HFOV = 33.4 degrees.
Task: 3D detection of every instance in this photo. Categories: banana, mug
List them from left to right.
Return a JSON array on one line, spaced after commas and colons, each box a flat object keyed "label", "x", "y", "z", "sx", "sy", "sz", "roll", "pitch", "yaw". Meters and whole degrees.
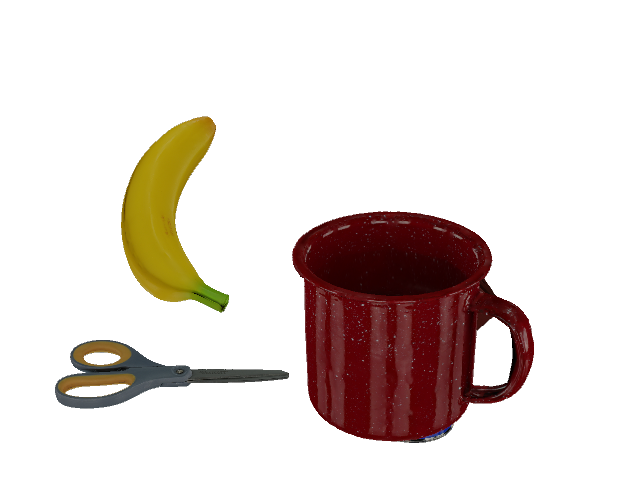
[{"label": "banana", "x": -0.105, "y": -0.023, "z": 0.752, "sx": 0.069, "sy": 0.198, "sz": 0.037, "roll": 9, "pitch": -46, "yaw": -18}, {"label": "mug", "x": 0.044, "y": 0.044, "z": 0.508, "sx": 0.117, "sy": 0.081, "sz": 0.093, "roll": 11, "pitch": 28, "yaw": 24}]

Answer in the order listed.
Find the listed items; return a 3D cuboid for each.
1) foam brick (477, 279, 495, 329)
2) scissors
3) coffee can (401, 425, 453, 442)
[{"label": "foam brick", "x": 0.090, "y": 0.032, "z": 0.804, "sx": 0.078, "sy": 0.051, "sz": 0.053, "roll": 43, "pitch": 11, "yaw": -29}, {"label": "scissors", "x": -0.138, "y": 0.112, "z": 0.959, "sx": 0.201, "sy": 0.016, "sz": 0.096, "roll": -8, "pitch": 32, "yaw": -18}, {"label": "coffee can", "x": 0.090, "y": 0.111, "z": 1.046, "sx": 0.103, "sy": 0.140, "sz": 0.103, "roll": 5, "pitch": 22, "yaw": -2}]
